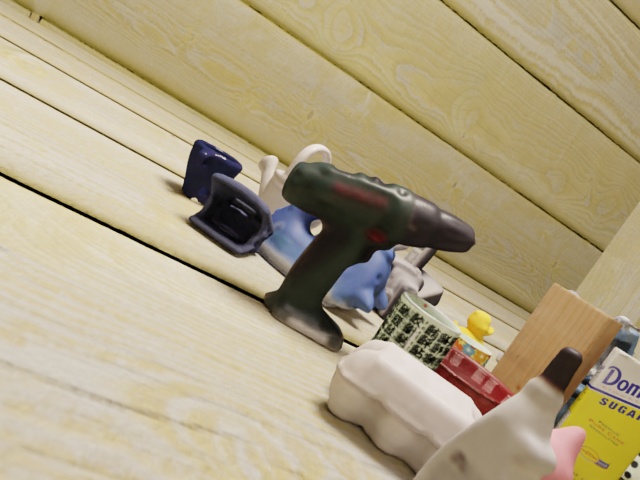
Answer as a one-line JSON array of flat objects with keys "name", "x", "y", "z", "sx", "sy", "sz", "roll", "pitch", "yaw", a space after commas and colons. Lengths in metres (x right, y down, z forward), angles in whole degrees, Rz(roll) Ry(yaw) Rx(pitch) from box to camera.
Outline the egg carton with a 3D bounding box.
[{"name": "egg carton", "x": 0.081, "y": 0.155, "z": 0.526, "sx": 0.150, "sy": 0.069, "sz": 0.107, "roll": 34, "pitch": 9, "yaw": 13}]

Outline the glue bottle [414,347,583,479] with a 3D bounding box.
[{"name": "glue bottle", "x": 0.117, "y": 0.143, "z": 0.373, "sx": 0.037, "sy": 0.173, "sz": 0.078, "roll": 28, "pitch": 9, "yaw": -25}]

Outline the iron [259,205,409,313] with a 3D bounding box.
[{"name": "iron", "x": 0.008, "y": 0.003, "z": 0.888, "sx": 0.257, "sy": 0.141, "sz": 0.119, "roll": 35, "pitch": 9, "yaw": 19}]

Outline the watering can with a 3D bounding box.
[{"name": "watering can", "x": -0.052, "y": -0.091, "z": 1.030, "sx": 0.172, "sy": 0.194, "sz": 0.101, "roll": 34, "pitch": 8, "yaw": 10}]

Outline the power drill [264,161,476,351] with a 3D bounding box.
[{"name": "power drill", "x": 0.039, "y": 0.019, "z": 0.679, "sx": 0.230, "sy": 0.208, "sz": 0.075, "roll": 31, "pitch": 8, "yaw": -7}]

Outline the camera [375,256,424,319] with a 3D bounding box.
[{"name": "camera", "x": 0.106, "y": 0.065, "z": 1.022, "sx": 0.137, "sy": 0.101, "sz": 0.143, "roll": 31, "pitch": 8, "yaw": -6}]

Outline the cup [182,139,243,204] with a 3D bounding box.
[{"name": "cup", "x": -0.194, "y": -0.109, "z": 0.962, "sx": 0.091, "sy": 0.095, "sz": 0.118, "roll": 33, "pitch": 8, "yaw": 5}]

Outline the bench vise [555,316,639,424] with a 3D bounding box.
[{"name": "bench vise", "x": 0.484, "y": 0.238, "z": 0.992, "sx": 0.208, "sy": 0.219, "sz": 0.121, "roll": 23, "pitch": 12, "yaw": -47}]

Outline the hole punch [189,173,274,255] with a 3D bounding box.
[{"name": "hole punch", "x": -0.121, "y": -0.040, "z": 0.840, "sx": 0.108, "sy": 0.091, "sz": 0.101, "roll": 34, "pitch": 9, "yaw": 11}]

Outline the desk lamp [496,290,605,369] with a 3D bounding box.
[{"name": "desk lamp", "x": 0.466, "y": 0.205, "z": 1.137, "sx": 0.118, "sy": 0.213, "sz": 0.203, "roll": 32, "pitch": 8, "yaw": -3}]

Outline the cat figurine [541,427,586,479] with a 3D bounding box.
[{"name": "cat figurine", "x": 0.172, "y": 0.199, "z": 0.442, "sx": 0.067, "sy": 0.117, "sz": 0.127, "roll": 26, "pitch": 10, "yaw": -36}]

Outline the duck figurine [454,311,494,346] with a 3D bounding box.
[{"name": "duck figurine", "x": 0.297, "y": 0.176, "z": 1.126, "sx": 0.105, "sy": 0.086, "sz": 0.077, "roll": 28, "pitch": 9, "yaw": -25}]

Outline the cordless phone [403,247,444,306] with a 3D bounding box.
[{"name": "cordless phone", "x": 0.206, "y": 0.057, "z": 1.147, "sx": 0.094, "sy": 0.185, "sz": 0.147, "roll": 28, "pitch": 9, "yaw": -24}]
